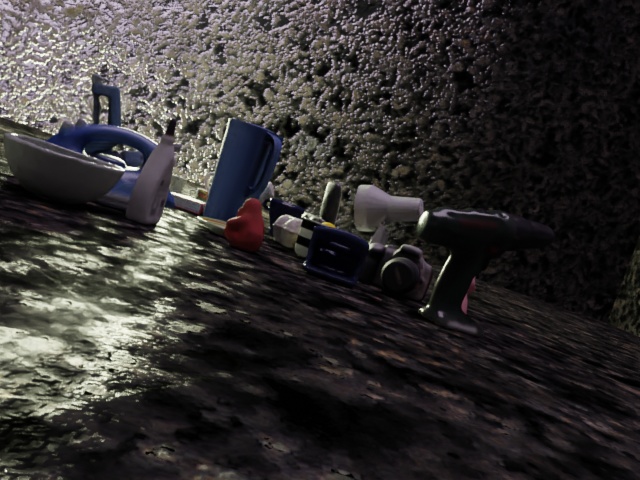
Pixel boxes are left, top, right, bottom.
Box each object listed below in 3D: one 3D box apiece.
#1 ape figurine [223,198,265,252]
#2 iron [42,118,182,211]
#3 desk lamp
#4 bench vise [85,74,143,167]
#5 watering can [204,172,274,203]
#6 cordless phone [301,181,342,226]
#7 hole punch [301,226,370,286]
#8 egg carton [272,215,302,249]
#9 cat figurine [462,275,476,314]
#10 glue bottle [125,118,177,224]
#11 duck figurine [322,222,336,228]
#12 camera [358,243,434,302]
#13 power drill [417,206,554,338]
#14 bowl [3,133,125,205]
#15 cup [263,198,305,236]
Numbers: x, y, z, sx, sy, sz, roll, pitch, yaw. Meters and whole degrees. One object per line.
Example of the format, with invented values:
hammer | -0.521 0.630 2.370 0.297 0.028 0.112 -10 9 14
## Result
ape figurine | -0.126 -0.029 1.008 0.078 0.092 0.076 17 4 -30
iron | -0.370 -0.138 0.989 0.259 0.141 0.118 17 4 -27
desk lamp | 0.168 -0.022 1.467 0.202 0.213 0.118 20 4 19
bench vise | -0.436 -0.215 1.182 0.121 0.220 0.208 22 5 40
watering can | -0.204 -0.140 1.464 0.173 0.194 0.100 18 4 -19
cordless phone | -0.005 -0.071 1.522 0.147 0.185 0.094 22 5 43
hole punch | 0.027 0.024 1.015 0.108 0.091 0.101 19 4 2
egg carton | -0.036 -0.009 1.355 0.151 0.069 0.107 17 4 -30
cat figurine | 0.272 0.088 1.118 0.067 0.118 0.128 20 4 11
glue bottle | -0.258 -0.111 0.917 0.037 0.173 0.078 19 4 4
duck figurine | 0.012 0.005 1.269 0.078 0.086 0.104 16 5 -39
camera | 0.146 0.054 1.110 0.143 0.101 0.137 20 4 13
power drill | 0.254 0.045 0.937 0.230 0.208 0.075 18 4 -14
bowl | -0.380 -0.096 0.838 0.167 0.075 0.167 19 4 -1
cup | -0.107 -0.054 1.462 0.117 0.095 0.092 21 4 23
